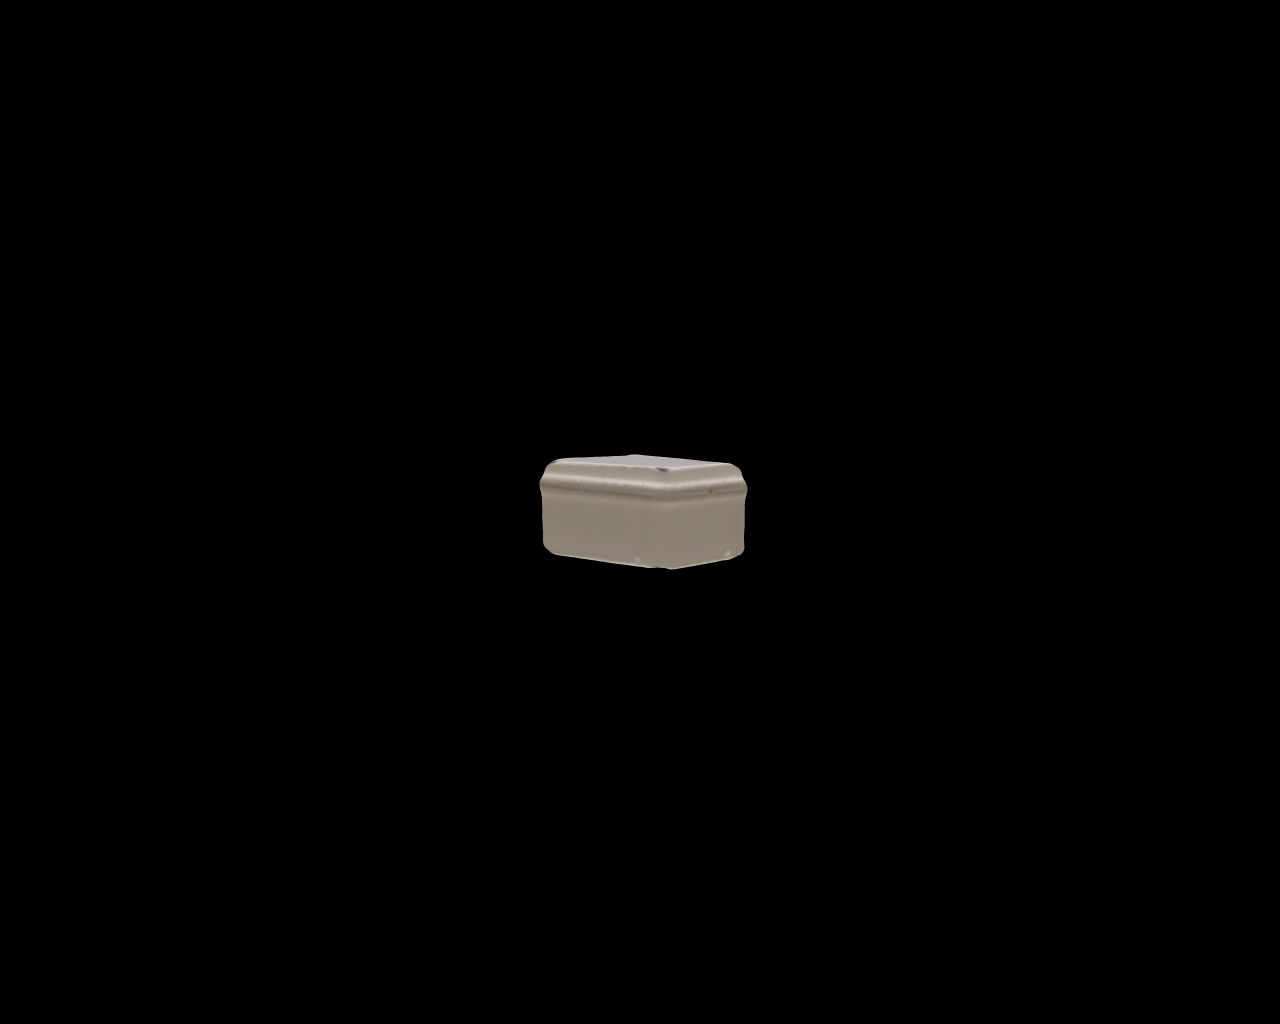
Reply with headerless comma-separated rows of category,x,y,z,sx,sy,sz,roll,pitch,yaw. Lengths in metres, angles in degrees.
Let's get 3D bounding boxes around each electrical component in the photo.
electrical component,0.001,-0.003,0.650,0.078,0.057,0.113,-6,9,-43
